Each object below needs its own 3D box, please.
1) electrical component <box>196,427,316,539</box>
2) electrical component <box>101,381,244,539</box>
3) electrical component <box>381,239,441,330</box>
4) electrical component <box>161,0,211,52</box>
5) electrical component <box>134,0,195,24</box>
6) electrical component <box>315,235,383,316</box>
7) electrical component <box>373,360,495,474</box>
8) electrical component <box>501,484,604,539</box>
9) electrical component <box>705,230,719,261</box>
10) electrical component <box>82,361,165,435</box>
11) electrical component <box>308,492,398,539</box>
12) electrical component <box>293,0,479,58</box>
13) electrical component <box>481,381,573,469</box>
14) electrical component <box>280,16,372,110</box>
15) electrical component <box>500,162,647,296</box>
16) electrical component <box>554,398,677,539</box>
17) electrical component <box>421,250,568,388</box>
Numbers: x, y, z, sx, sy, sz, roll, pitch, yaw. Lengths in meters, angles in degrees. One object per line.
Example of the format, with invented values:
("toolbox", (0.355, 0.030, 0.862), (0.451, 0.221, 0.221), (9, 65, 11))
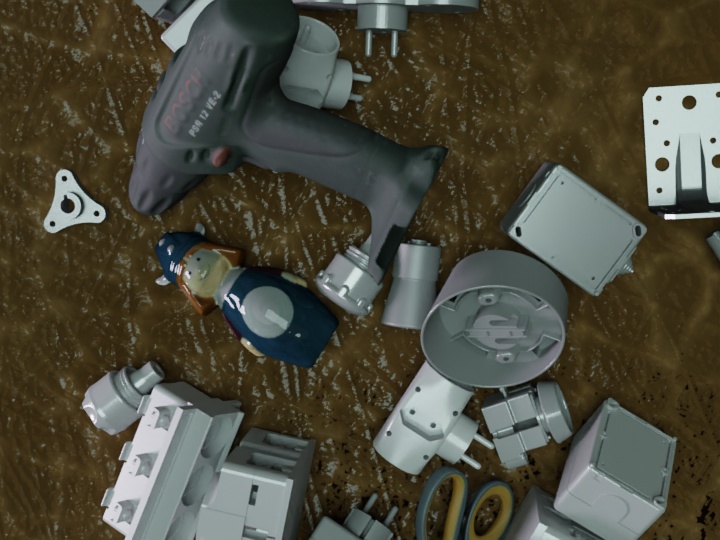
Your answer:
("electrical component", (-0.088, 0.223, 0.811), (0.060, 0.105, 0.186), (12, 97, 5))
("electrical component", (-0.147, 0.152, 0.829), (0.063, 0.079, 0.121), (27, 99, 25))
("electrical component", (0.041, 0.010, 0.806), (0.044, 0.044, 0.065), (6, 92, 6))
("electrical component", (-0.089, -0.174, 0.796), (0.083, 0.047, 0.075), (-43, 101, 9))
("electrical component", (-0.125, -0.265, 0.782), (0.089, 0.061, 0.150), (44, 99, 0))
("electrical component", (0.000, 0.000, 0.808), (0.048, 0.048, 0.062), (35, 89, 1))
("electrical component", (0.063, 0.121, 0.814), (0.079, 0.043, 0.077), (33, 99, 1))
("electrical component", (0.122, 0.249, 0.799), (0.062, 0.089, 0.150), (28, 99, 2))
("electrical component", (0.278, -0.013, 0.778), (0.040, 0.040, 0.046), (-34, 86, 9))
("electrical component", (-0.181, 0.095, 0.838), (0.062, 0.043, 0.043), (-37, 91, 8))
("electrical component", (0.000, 0.209, 0.828), (0.066, 0.047, 0.076), (31, 73, 10))
("electrical component", (0.017, -0.191, 0.779), (0.138, 0.052, 0.073), (3, 97, 6))
("electrical component", (0.127, 0.111, 0.806), (0.055, 0.048, 0.066), (-20, 94, 15))
("electrical component", (-0.031, -0.138, 0.786), (0.079, 0.043, 0.077), (6, 137, -23))
("electrical component", (0.158, -0.028, 0.781), (0.096, 0.061, 0.061), (35, 97, -5))
("electrical component", (0.186, 0.146, 0.786), (0.062, 0.096, 0.061), (31, 127, 2))
("electrical component", (0.100, 0.036, 0.774), (0.099, 0.064, 0.099), (12, 135, 13))
